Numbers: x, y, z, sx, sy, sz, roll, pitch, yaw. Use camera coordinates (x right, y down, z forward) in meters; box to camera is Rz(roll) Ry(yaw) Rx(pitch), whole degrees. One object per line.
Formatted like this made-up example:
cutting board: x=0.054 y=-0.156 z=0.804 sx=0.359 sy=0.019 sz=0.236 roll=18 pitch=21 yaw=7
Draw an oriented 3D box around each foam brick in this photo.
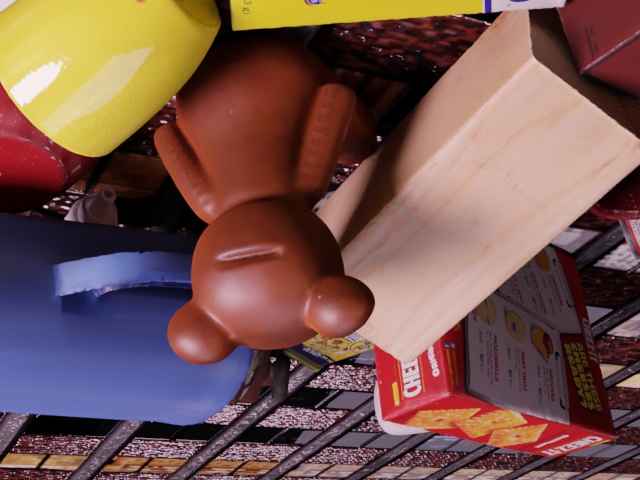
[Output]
foam brick: x=0.162 y=-0.124 z=0.562 sx=0.051 sy=0.078 sz=0.053 roll=12 pitch=147 yaw=-37

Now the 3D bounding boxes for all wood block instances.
wood block: x=0.086 y=-0.032 z=0.632 sx=0.090 sy=0.090 sz=0.206 roll=34 pitch=124 yaw=-15

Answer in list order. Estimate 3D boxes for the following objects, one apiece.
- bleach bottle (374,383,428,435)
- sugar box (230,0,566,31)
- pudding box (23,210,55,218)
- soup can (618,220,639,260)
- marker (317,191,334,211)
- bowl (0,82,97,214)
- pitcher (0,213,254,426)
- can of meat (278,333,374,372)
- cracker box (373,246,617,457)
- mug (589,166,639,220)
bleach bottle: x=0.101 y=0.107 z=1.001 sx=0.102 sy=0.068 sz=0.251 roll=-7 pitch=150 yaw=-1
sugar box: x=0.042 y=-0.150 z=0.517 sx=0.176 sy=0.048 sz=0.093 roll=-4 pitch=152 yaw=-5
pudding box: x=-0.198 y=0.025 z=0.795 sx=0.090 sy=0.039 sz=0.113 roll=-26 pitch=146 yaw=32
soup can: x=0.267 y=-0.033 z=0.769 sx=0.102 sy=0.068 sz=0.068 roll=-20 pitch=150 yaw=20
marker: x=-0.005 y=0.001 z=0.818 sx=0.020 sy=0.020 sz=0.121 roll=3 pitch=150 yaw=-19
bowl: x=-0.194 y=-0.059 z=0.620 sx=0.162 sy=0.055 sz=0.162 roll=-6 pitch=152 yaw=-3
pitcher: x=-0.154 y=0.043 z=0.652 sx=0.242 sy=0.145 sz=0.149 roll=12 pitch=108 yaw=-52
can of meat: x=0.011 y=0.064 z=0.900 sx=0.084 sy=0.057 sz=0.102 roll=-21 pitch=149 yaw=21
cracker box: x=0.130 y=0.072 z=0.829 sx=0.213 sy=0.164 sz=0.072 roll=20 pitch=143 yaw=-41
mug: x=0.194 y=-0.065 z=0.676 sx=0.093 sy=0.081 sz=0.117 roll=15 pitch=145 yaw=-36
